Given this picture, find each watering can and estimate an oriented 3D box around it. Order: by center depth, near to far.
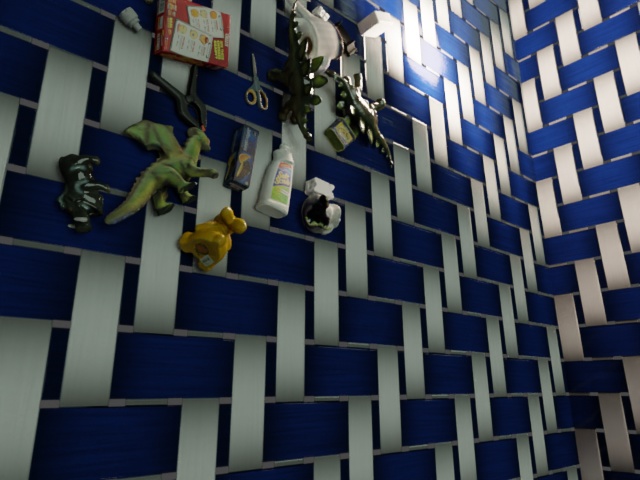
[{"bbox_3d":[-0.031,-0.778,1.895,0.226,0.103,0.348,-18,90,-45],"label":"watering can"}]

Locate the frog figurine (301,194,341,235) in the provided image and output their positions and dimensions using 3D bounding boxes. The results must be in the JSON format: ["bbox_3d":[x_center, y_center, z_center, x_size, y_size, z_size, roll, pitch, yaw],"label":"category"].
[{"bbox_3d":[0.005,-0.087,1.719,0.138,0.122,0.160,62,10,3],"label":"frog figurine"}]

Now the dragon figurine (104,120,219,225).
[{"bbox_3d":[-0.429,-0.204,1.359,0.416,0.120,0.244,-29,81,-47],"label":"dragon figurine"}]
